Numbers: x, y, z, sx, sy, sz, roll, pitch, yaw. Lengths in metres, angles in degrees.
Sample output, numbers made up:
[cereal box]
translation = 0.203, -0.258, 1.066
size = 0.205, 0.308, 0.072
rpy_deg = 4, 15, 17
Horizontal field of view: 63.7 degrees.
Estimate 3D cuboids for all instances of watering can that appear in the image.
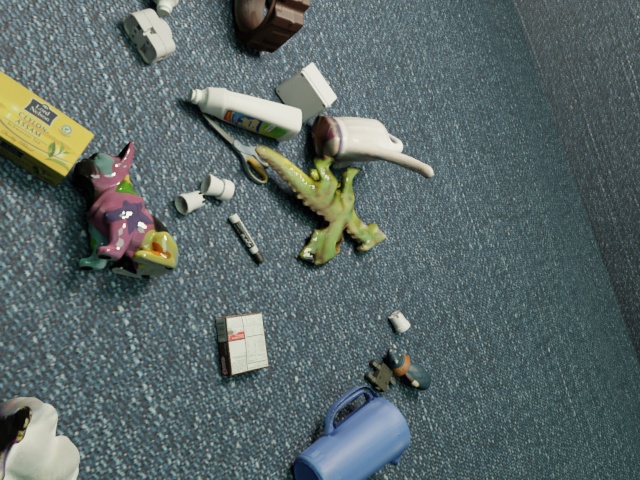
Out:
[watering can]
translation = 0.110, -0.232, 1.256
size = 0.225, 0.354, 0.102
rpy_deg = -2, 119, -23

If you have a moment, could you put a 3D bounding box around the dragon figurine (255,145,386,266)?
[dragon figurine]
translation = 0.004, -0.061, 1.209
size = 0.409, 0.121, 0.245
rpy_deg = 11, 77, -38

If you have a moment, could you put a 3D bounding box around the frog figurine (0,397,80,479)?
[frog figurine]
translation = -0.412, 0.302, 0.729
size = 0.156, 0.122, 0.140
rpy_deg = 66, 22, -58
